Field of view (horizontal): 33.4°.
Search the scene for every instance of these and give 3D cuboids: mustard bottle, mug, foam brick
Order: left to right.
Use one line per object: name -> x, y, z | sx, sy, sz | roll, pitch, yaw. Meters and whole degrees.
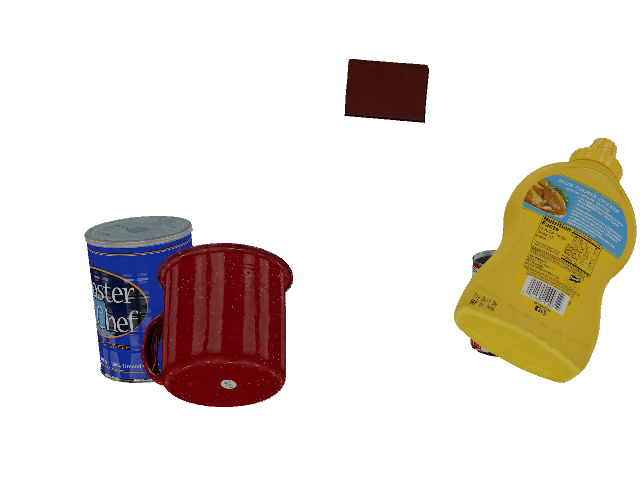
mug -> -0.074, 0.063, 0.715 | 0.117, 0.081, 0.093 | -19, -34, 26
foam brick -> 0.063, -0.142, 1.013 | 0.078, 0.051, 0.053 | 5, 14, 3
mustard bottle -> 0.176, 0.001, 0.776 | 0.096, 0.191, 0.058 | 28, -26, 4

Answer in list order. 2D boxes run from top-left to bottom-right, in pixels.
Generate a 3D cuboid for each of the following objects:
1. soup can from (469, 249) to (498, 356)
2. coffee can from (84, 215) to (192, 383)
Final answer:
soup can -> 0.198, 0.068, 1.162 | 0.068, 0.102, 0.068 | 0, 15, 0
coffee can -> -0.171, 0.055, 1.043 | 0.103, 0.140, 0.103 | -3, 14, 1
